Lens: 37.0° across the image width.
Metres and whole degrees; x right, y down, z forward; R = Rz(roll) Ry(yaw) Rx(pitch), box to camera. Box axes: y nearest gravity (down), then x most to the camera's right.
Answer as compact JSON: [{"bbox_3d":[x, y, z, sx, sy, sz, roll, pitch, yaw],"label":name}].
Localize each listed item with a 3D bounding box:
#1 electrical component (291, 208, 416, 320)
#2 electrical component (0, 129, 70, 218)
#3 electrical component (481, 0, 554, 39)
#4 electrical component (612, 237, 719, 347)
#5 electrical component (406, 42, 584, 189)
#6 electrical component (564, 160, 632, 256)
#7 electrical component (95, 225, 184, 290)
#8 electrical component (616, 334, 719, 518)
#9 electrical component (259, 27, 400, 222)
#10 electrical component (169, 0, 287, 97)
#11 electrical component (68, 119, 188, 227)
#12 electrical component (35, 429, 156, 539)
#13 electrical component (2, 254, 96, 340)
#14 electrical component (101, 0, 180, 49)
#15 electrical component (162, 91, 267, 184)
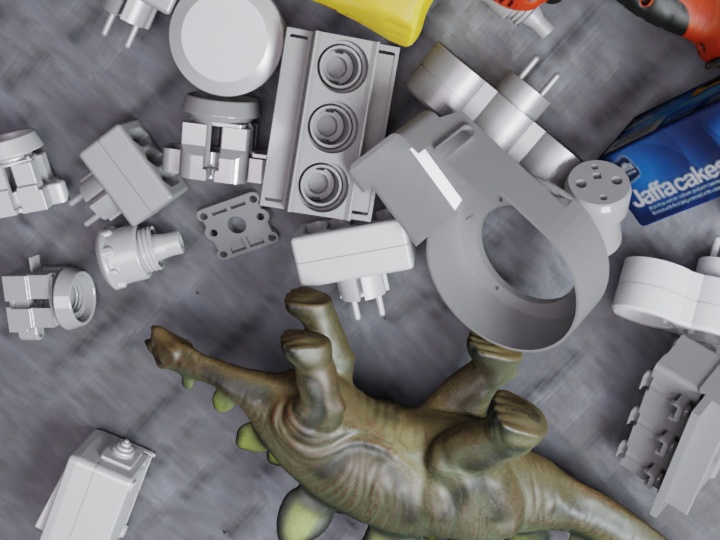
[{"bbox_3d":[0.000,0.000,0.791,0.083,0.047,0.075,-10,105,8],"label":"electrical component"},{"bbox_3d":[-0.256,-0.073,0.803,0.066,0.048,0.055,-10,109,9],"label":"electrical component"},{"bbox_3d":[0.109,-0.186,0.743,0.035,0.035,0.061,-43,98,13],"label":"electrical component"},{"bbox_3d":[0.256,0.013,0.766,0.138,0.052,0.073,17,80,2],"label":"electrical component"},{"bbox_3d":[0.107,-0.114,0.750,0.138,0.052,0.073,39,104,-3],"label":"electrical component"},{"bbox_3d":[0.159,-0.041,0.731,0.045,0.045,0.055,2,142,5],"label":"electrical component"},{"bbox_3d":[-0.164,-0.014,0.807,0.062,0.048,0.048,-13,101,2],"label":"electrical component"},{"bbox_3d":[0.228,0.107,0.757,0.063,0.079,0.121,33,143,26],"label":"electrical component"},{"bbox_3d":[-0.024,-0.101,0.752,0.079,0.063,0.121,8,98,-12],"label":"electrical component"},{"bbox_3d":[-0.090,-0.164,0.760,0.080,0.051,0.080,1,103,6],"label":"electrical component"},{"bbox_3d":[-0.181,-0.062,0.795,0.077,0.047,0.065,-34,97,12],"label":"electrical component"},{"bbox_3d":[-0.207,0.171,0.845,0.061,0.061,0.096,23,104,0],"label":"electrical component"},{"bbox_3d":[-0.237,0.022,0.822,0.055,0.048,0.066,-1,103,14],"label":"electrical component"},{"bbox_3d":[-0.159,-0.196,0.762,0.066,0.047,0.076,28,104,-1],"label":"electrical component"},{"bbox_3d":[-0.101,-0.096,0.774,0.078,0.058,0.057,7,106,3],"label":"electrical component"}]
